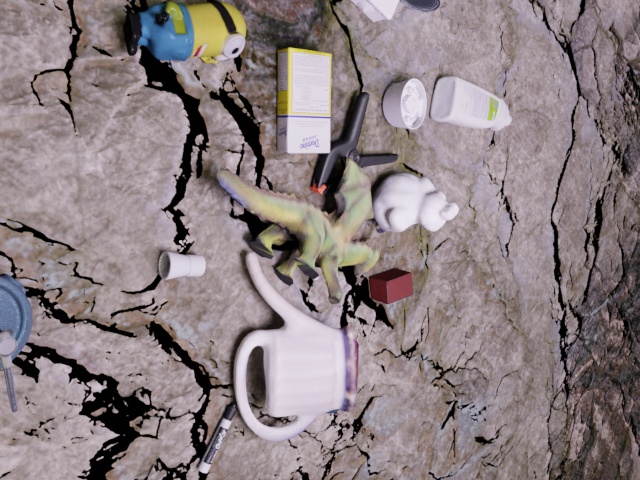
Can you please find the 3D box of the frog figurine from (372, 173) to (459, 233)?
[{"bbox_3d":[0.184,-0.069,1.019,0.139,0.160,0.121,-37,116,-26],"label":"frog figurine"}]

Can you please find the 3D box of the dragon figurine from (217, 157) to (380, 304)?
[{"bbox_3d":[0.003,-0.046,0.919,0.247,0.122,0.402,-55,134,-25],"label":"dragon figurine"}]

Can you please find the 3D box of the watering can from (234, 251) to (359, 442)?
[{"bbox_3d":[-0.038,0.190,0.909,0.224,0.105,0.345,0,98,-12],"label":"watering can"}]
